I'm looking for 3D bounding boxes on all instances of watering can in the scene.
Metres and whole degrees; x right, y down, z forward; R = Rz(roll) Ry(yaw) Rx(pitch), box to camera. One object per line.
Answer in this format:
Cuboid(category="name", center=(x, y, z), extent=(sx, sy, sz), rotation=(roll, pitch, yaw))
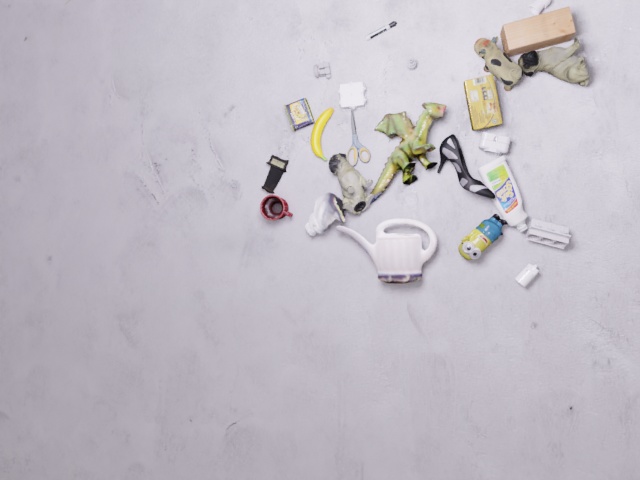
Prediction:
Cuboid(category="watering can", center=(0.229, 0.040, 1.780), extent=(0.347, 0.104, 0.224), rotation=(-1, 90, 12))

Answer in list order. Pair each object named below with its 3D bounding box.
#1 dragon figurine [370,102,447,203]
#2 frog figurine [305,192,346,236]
Cuboid(category="dragon figurine", center=(0.274, -0.328, 1.796), extent=(0.405, 0.121, 0.247), rotation=(-34, 64, 24))
Cuboid(category="frog figurine", center=(0.006, -0.092, 1.832), extent=(0.158, 0.121, 0.140), rotation=(-23, 52, 20))
